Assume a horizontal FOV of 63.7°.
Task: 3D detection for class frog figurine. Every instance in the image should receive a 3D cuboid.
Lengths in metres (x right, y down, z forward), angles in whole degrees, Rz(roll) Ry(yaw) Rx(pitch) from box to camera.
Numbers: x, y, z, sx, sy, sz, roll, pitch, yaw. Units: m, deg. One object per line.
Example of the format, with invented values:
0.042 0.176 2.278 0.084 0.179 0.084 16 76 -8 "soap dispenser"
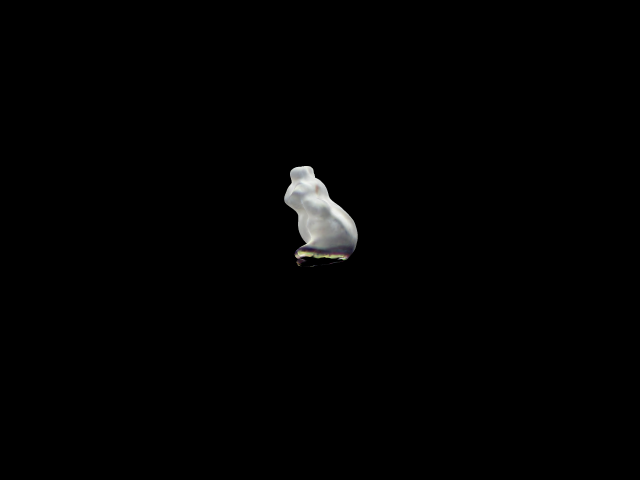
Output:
0.003 -0.043 0.850 0.122 0.161 0.136 -5 -14 18 "frog figurine"
